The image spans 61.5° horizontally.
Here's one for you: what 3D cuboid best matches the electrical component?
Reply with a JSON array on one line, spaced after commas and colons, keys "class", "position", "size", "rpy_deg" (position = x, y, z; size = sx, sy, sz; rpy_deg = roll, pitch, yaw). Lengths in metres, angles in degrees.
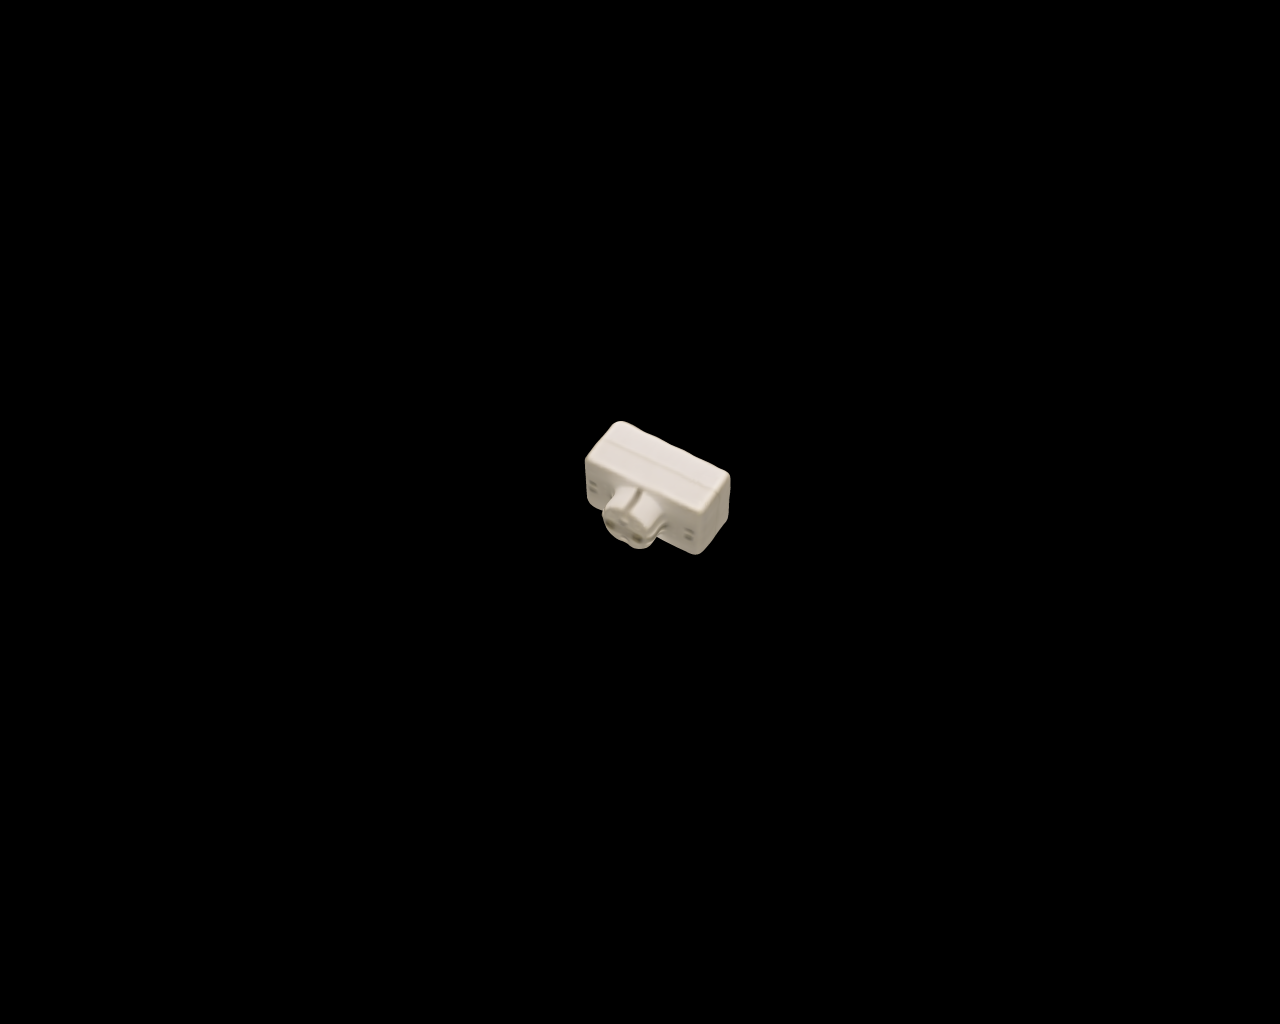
[{"class": "electrical component", "position": [0.001, -0.003, 0.650], "size": [0.083, 0.076, 0.047], "rpy_deg": [27, -33, 19]}]
